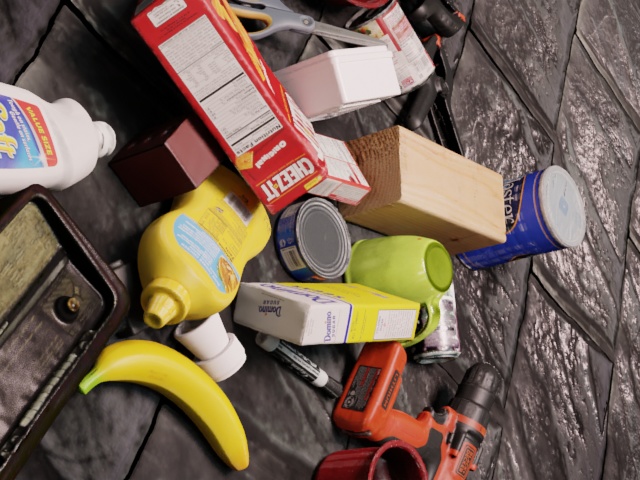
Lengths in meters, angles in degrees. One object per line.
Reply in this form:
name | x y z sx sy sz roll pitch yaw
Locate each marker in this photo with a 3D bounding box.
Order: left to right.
marker | -0.018 0.125 1.060 0.121 0.020 0.020 41 49 -34

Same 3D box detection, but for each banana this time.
banana | -0.125 0.134 0.918 0.197 0.037 0.069 35 70 -36

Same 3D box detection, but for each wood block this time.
wood block | 0.119 -0.051 1.230 0.205 0.091 0.090 19 64 -46

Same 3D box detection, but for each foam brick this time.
foam brick | -0.135 -0.070 0.941 0.051 0.078 0.053 57 42 -22

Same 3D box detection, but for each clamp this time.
clamp | 0.134 -0.302 1.348 0.209 0.036 0.164 27 34 -51
clamp | 0.148 -0.179 1.352 0.120 0.039 0.171 44 45 -45

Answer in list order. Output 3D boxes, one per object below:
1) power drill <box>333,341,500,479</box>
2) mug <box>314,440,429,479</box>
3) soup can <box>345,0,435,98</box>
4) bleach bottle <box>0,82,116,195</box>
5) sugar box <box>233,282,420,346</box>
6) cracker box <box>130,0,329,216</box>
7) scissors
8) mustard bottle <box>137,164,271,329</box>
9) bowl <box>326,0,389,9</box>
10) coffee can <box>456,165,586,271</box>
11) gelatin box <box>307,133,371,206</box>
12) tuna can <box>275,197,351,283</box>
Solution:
power drill | 0.111 0.181 1.140 0.187 0.057 0.184 40 63 -32
mug | 0.055 0.252 1.050 0.117 0.082 0.093 40 52 -34
soup can | 0.084 -0.229 1.269 0.102 0.069 0.068 55 42 -22
bleach bottle | -0.259 -0.084 0.811 0.250 0.068 0.102 -8 84 -53
sugar box | 0.009 0.070 1.048 0.175 0.093 0.048 7 96 -50
cracker box | -0.080 -0.148 0.982 0.213 0.072 0.164 54 8 -21
scissors | -0.028 -0.242 1.121 0.201 0.016 0.096 -4 66 -26
mustard bottle | -0.108 0.014 0.932 0.096 0.058 0.191 51 32 -18
bowl | 0.014 -0.330 1.223 0.161 0.055 0.162 21 58 -40
coffee can | 0.243 -0.026 1.330 0.102 0.141 0.103 21 62 -45
gelatin box | 0.004 -0.078 1.129 0.089 0.030 0.073 12 41 -48
tuna can | -0.007 0.001 1.104 0.086 0.034 0.086 21 62 -45
